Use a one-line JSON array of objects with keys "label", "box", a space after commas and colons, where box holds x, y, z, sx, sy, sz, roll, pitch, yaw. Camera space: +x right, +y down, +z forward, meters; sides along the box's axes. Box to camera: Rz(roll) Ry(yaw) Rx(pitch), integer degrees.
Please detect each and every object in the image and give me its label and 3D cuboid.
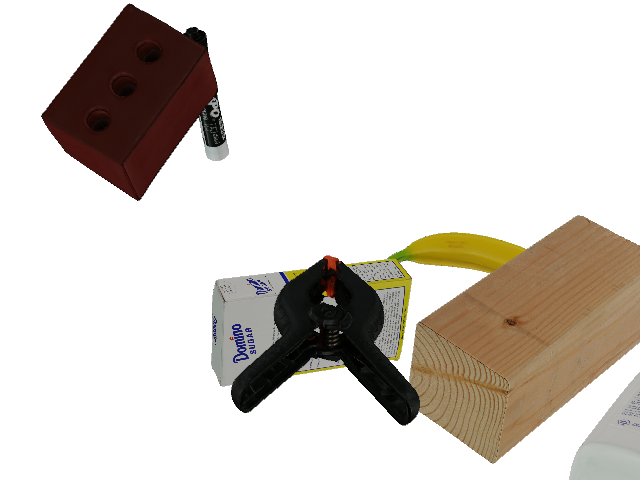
[{"label": "foam brick", "box": [-0.098, -0.072, 0.560, 0.053, 0.078, 0.051, 31, -12, 10]}, {"label": "bleach bottle", "box": [0.241, 0.101, 0.640, 0.103, 0.068, 0.250, 18, 29, 31]}, {"label": "banana", "box": [0.173, 0.025, 1.110, 0.198, 0.037, 0.069, 10, 48, 25]}, {"label": "clamp", "box": [0.015, 0.069, 0.739, 0.120, 0.039, 0.171, 14, 34, 4]}, {"label": "sugar box", "box": [-0.010, 0.072, 0.965, 0.176, 0.093, 0.048, -4, 30, -17]}, {"label": "wood block", "box": [0.174, 0.072, 0.854, 0.205, 0.090, 0.091, -29, 47, -34]}, {"label": "marker", "box": [-0.089, -0.112, 0.824, 0.020, 0.020, 0.121, 0, -44, 7]}]
